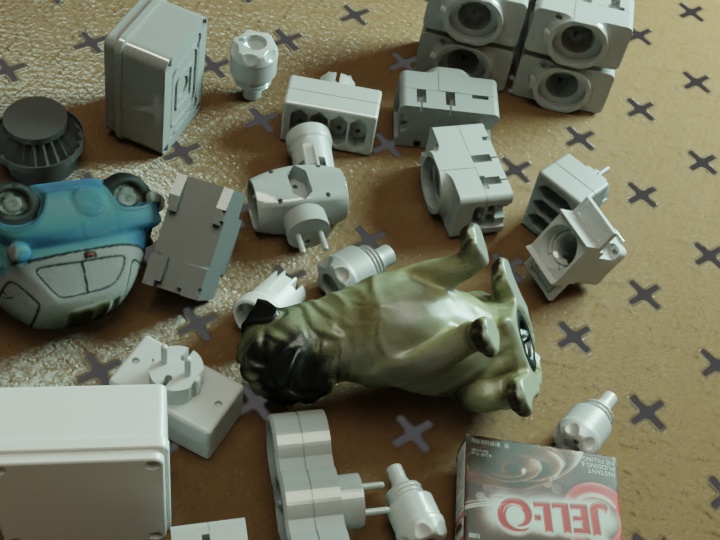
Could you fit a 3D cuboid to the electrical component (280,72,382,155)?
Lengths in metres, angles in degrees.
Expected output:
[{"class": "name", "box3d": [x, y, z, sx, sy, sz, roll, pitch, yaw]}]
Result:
[{"class": "electrical component", "box3d": [-0.024, -0.152, 0.971, 0.083, 0.047, 0.075, 10, 50, -1]}]

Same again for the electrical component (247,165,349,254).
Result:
[{"class": "electrical component", "box3d": [-0.047, -0.045, 0.883, 0.077, 0.043, 0.079, -9, 53, -15]}]

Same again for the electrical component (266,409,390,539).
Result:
[{"class": "electrical component", "box3d": [-0.018, 0.156, 0.719, 0.074, 0.052, 0.138, -4, 52, -12]}]

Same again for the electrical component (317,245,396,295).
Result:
[{"class": "electrical component", "box3d": [0.000, 0.000, 0.855, 0.062, 0.043, 0.043, -29, 61, -30]}]

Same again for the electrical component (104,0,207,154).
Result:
[{"class": "electrical component", "box3d": [-0.175, -0.166, 0.917, 0.057, 0.113, 0.078, 23, 51, 6]}]

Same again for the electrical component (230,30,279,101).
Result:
[{"class": "electrical component", "box3d": [-0.097, -0.182, 0.974, 0.043, 0.062, 0.043, 4, 51, -5]}]

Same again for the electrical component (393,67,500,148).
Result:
[{"class": "electrical component", "box3d": [0.078, -0.147, 0.981, 0.089, 0.050, 0.055, 5, 51, -5]}]

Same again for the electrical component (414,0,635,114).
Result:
[{"class": "electrical component", "box3d": [0.152, -0.219, 1.016, 0.186, 0.105, 0.060, 13, 51, 2]}]

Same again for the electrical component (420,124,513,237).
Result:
[{"class": "electrical component", "box3d": [0.087, -0.078, 0.926, 0.056, 0.050, 0.089, -6, 53, -14]}]

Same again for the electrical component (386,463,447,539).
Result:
[{"class": "electrical component", "box3d": [0.034, 0.161, 0.735, 0.035, 0.035, 0.061, -12, 52, -18]}]

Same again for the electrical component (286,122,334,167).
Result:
[{"class": "electrical component", "box3d": [-0.042, -0.098, 0.931, 0.040, 0.040, 0.046, -4, 57, -12]}]

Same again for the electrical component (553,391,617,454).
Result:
[{"class": "electrical component", "box3d": [0.171, 0.112, 0.796, 0.035, 0.035, 0.061, 35, 52, 19]}]

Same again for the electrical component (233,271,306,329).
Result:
[{"class": "electrical component", "box3d": [-0.068, 0.027, 0.825, 0.040, 0.040, 0.046, 30, 47, 15]}]

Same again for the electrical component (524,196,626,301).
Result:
[{"class": "electrical component", "box3d": [0.179, -0.016, 0.877, 0.064, 0.081, 0.042, 5, 45, -43]}]

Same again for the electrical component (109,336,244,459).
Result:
[{"class": "electrical component", "box3d": [-0.128, 0.078, 0.750, 0.083, 0.075, 0.047, 26, 52, 12]}]

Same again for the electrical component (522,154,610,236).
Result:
[{"class": "electrical component", "box3d": [0.187, -0.065, 0.922, 0.077, 0.065, 0.047, -33, 62, -30]}]

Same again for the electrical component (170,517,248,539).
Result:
[{"class": "electrical component", "box3d": [-0.086, 0.206, 0.669, 0.056, 0.050, 0.089, -5, 52, -11]}]

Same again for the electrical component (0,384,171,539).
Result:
[{"class": "electrical component", "box3d": [-0.176, 0.125, 0.684, 0.109, 0.108, 0.056, 0, 49, -9]}]
